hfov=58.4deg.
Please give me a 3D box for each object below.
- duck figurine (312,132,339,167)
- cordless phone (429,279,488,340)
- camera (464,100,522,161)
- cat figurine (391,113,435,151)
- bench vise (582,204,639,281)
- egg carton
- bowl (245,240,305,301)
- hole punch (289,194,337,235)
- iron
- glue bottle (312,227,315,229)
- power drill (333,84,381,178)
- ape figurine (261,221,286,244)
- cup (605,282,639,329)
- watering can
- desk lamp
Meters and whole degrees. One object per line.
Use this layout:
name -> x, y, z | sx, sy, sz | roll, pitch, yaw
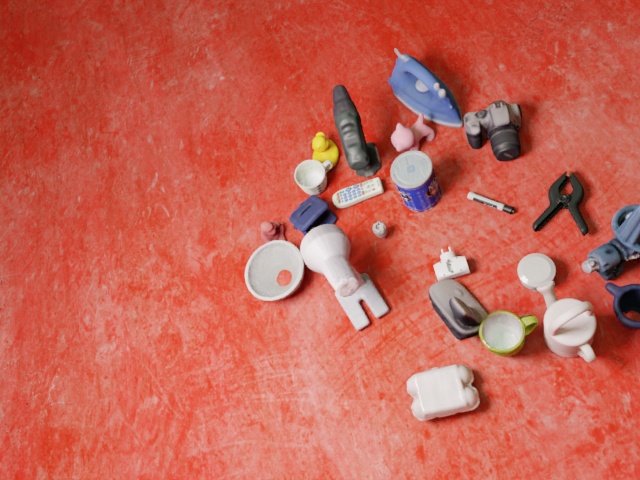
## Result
duck figurine -> 0.007, -0.254, 1.609 | 0.077, 0.086, 0.104 | -10, 64, 17
cordless phone -> 0.299, 0.138, 1.267 | 0.094, 0.185, 0.147 | -40, 60, 1
camera -> 0.442, -0.270, 1.442 | 0.143, 0.101, 0.137 | -12, 64, 16
cat figurine -> 0.237, -0.279, 1.514 | 0.067, 0.118, 0.128 | 39, 85, 30
bench vise -> 0.645, -0.002, 1.177 | 0.121, 0.220, 0.207 | 35, 83, 30
egg carton -> 0.269, 0.334, 1.259 | 0.150, 0.070, 0.107 | -18, 62, 13
bowl -> -0.108, 0.090, 1.508 | 0.167, 0.075, 0.167 | -8, 65, 18
hole punch -> -0.028, -0.066, 1.536 | 0.109, 0.091, 0.100 | -46, 60, -3
iron -> 0.288, -0.414, 1.541 | 0.118, 0.142, 0.257 | -41, 60, 0
glue bottle -> 0.013, 0.005, 1.442 | 0.037, 0.173, 0.078 | 4, 69, 23
power drill -> 0.094, -0.267, 1.511 | 0.075, 0.209, 0.229 | -19, 62, 13
ape figurine -> -0.133, -0.021, 1.556 | 0.076, 0.092, 0.078 | 22, 77, 27
cup -> 0.641, 0.139, 1.189 | 0.092, 0.095, 0.117 | -47, 60, -3
watering can -> 0.504, 0.166, 1.171 | 0.101, 0.194, 0.172 | -48, 60, -4
desk lamp -> 0.058, 0.085, 1.366 | 0.118, 0.214, 0.203 | -35, 60, 4
